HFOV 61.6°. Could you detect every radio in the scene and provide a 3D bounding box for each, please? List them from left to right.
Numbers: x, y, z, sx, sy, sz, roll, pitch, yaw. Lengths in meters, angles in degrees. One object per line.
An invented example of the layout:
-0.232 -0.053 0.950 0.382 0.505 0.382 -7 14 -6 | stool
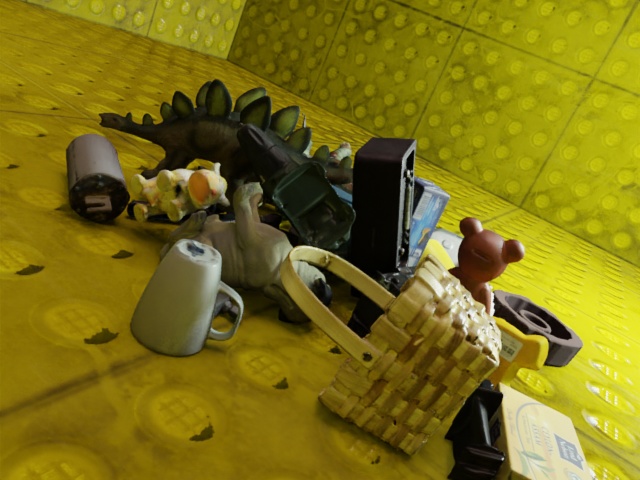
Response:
0.096 -0.033 0.803 0.073 0.229 0.131 9 28 16 | radio

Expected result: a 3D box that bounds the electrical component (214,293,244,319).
-0.140 0.075 0.648 0.094 0.021 0.063 28 20 11 | electrical component

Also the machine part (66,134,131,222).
-0.331 -0.095 0.792 0.079 0.079 0.243 12 21 -32 | machine part

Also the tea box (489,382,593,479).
0.225 0.238 0.575 0.098 0.068 0.169 26 18 5 | tea box

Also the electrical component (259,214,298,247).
-0.074 0.013 0.784 0.045 0.102 0.078 -2 23 -41 | electrical component

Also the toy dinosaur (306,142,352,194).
0.059 -0.131 1.312 0.405 0.131 0.192 39 36 27 | toy dinosaur

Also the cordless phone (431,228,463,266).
0.272 0.057 1.102 0.147 0.088 0.184 27 23 8 | cordless phone

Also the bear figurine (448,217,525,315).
0.244 0.060 0.878 0.120 0.195 0.132 26 17 15 | bear figurine

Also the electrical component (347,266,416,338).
0.107 0.097 0.740 0.134 0.114 0.058 3 32 -47 | electrical component

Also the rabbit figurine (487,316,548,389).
0.226 0.162 0.759 0.163 0.121 0.173 24 2 29 | rabbit figurine

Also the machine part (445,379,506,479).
0.164 0.203 0.572 0.039 0.084 0.139 34 20 4 | machine part

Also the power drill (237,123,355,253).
-0.037 -0.066 0.736 0.232 0.086 0.207 54 -9 -14 | power drill

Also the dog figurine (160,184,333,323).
-0.095 0.047 0.700 0.190 0.172 0.121 60 12 5 | dog figurine

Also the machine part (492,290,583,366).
0.390 0.162 0.995 0.179 0.056 0.179 22 19 -8 | machine part

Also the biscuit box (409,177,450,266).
0.147 -0.007 0.930 0.059 0.202 0.063 12 21 -29 | biscuit box

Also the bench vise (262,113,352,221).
-0.026 -0.102 1.026 0.240 0.223 0.129 22 59 -20 | bench vise

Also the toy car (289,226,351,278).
-0.002 -0.003 0.906 0.103 0.109 0.162 -7 23 -25 | toy car

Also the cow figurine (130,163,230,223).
-0.175 -0.065 0.731 0.168 0.068 0.098 -1 11 39 | cow figurine

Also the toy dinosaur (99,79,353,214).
-0.122 -0.144 0.866 0.472 0.198 0.105 17 21 -3 | toy dinosaur

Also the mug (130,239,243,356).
-0.133 0.060 0.564 0.110 0.107 0.081 21 20 -4 | mug
